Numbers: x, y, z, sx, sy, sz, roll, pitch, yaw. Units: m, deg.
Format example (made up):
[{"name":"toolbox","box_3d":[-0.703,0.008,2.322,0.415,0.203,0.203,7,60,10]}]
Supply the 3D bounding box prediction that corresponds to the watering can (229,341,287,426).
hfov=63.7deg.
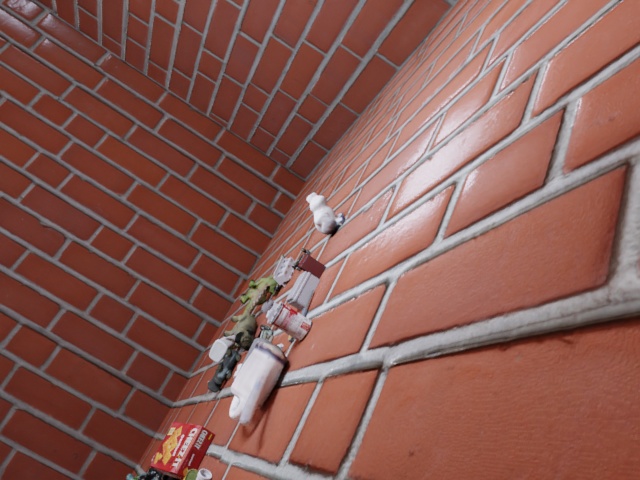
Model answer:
[{"name":"watering can","box_3d":[-0.167,0.383,1.379,0.104,0.227,0.344,33,-16,-7]}]

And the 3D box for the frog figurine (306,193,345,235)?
[{"name":"frog figurine","box_3d":[0.006,-0.099,1.957,0.159,0.120,0.140,32,30,-7]}]

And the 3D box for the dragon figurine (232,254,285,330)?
[{"name":"dragon figurine","box_3d":[-0.257,0.239,2.389,0.121,0.420,0.239,38,-39,-16]}]
